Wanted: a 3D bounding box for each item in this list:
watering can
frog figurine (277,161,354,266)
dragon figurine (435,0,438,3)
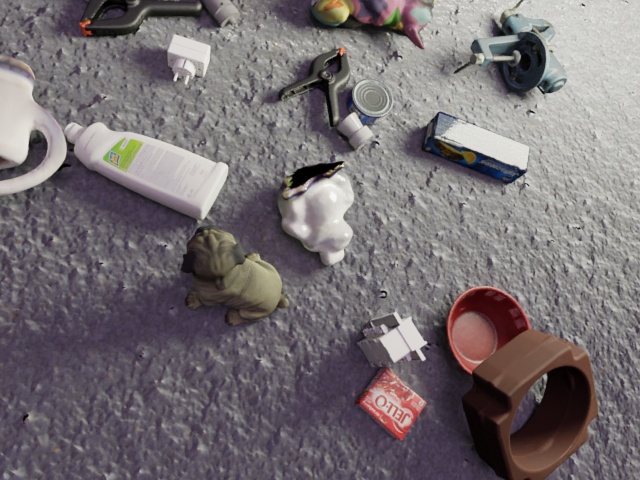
[{"bbox_3d":[-0.554,-0.169,0.745,0.348,0.102,0.228,0,72,-15],"label":"watering can"},{"bbox_3d":[0.003,-0.044,0.869,0.139,0.123,0.156,-39,122,-30],"label":"frog figurine"},{"bbox_3d":[0.159,-0.581,1.077,0.411,0.121,0.244,-10,84,-8],"label":"dragon figurine"}]
